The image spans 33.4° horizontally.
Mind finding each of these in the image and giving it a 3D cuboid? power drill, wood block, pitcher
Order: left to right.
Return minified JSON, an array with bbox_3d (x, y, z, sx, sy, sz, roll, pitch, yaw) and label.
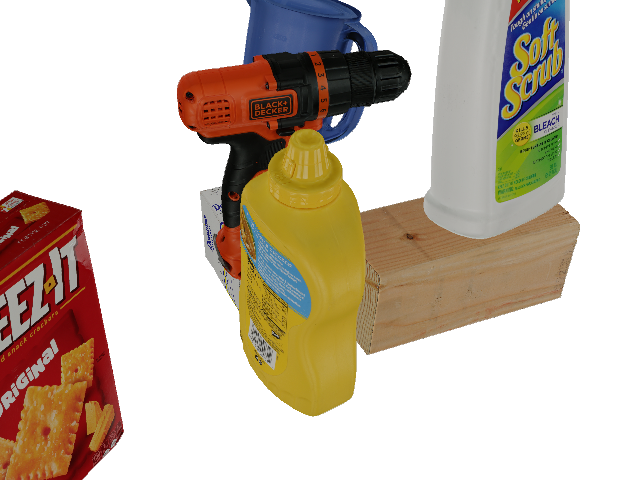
[{"bbox_3d":[-0.030,-0.173,1.294,0.144,0.243,0.149,6,24,-15],"label":"pitcher"},{"bbox_3d":[-0.019,-0.064,0.860,0.184,0.188,0.057,-8,36,-12],"label":"power drill"},{"bbox_3d":[0.115,0.017,0.953,0.205,0.090,0.091,-13,41,-24],"label":"wood block"}]

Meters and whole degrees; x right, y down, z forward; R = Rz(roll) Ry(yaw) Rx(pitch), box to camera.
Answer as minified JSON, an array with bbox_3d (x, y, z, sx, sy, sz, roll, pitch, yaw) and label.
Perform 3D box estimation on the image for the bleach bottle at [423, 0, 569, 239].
[{"bbox_3d":[0.116,-0.133,0.691,0.102,0.251,0.068,-23,34,-31],"label":"bleach bottle"}]

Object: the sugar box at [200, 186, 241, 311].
[{"bbox_3d":[-0.071,0.027,1.083,0.048,0.093,0.176,-14,41,-17],"label":"sugar box"}]

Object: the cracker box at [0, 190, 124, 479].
[{"bbox_3d":[-0.220,0.099,0.744,0.072,0.214,0.164,14,37,24],"label":"cracker box"}]

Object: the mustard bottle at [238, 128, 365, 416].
[{"bbox_3d":[-0.012,0.013,0.631,0.058,0.192,0.096,-22,51,-23],"label":"mustard bottle"}]
